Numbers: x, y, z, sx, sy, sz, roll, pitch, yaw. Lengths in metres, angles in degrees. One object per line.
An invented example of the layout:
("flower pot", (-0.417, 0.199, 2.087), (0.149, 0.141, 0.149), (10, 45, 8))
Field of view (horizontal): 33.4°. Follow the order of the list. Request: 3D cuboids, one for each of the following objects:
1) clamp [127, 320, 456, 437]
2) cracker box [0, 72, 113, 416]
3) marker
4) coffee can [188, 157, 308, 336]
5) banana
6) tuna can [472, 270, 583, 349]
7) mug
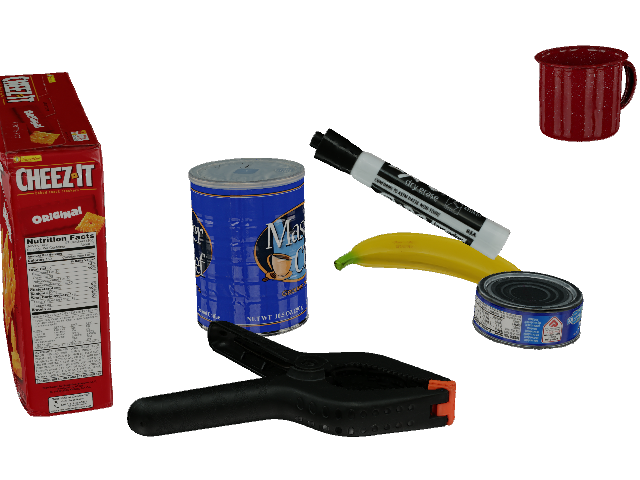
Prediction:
("clamp", (-0.011, 0.097, 0.745), (0.210, 0.036, 0.164), (2, 18, 7))
("cracker box", (-0.208, 0.000, 0.808), (0.072, 0.214, 0.164), (-7, 28, -19))
("marker", (0.048, -0.027, 0.592), (0.121, 0.020, 0.020), (30, 3, 6))
("coffee can", (-0.063, 0.004, 0.959), (0.103, 0.140, 0.103), (-1, 16, 0))
("banana", (0.117, 0.023, 1.075), (0.198, 0.037, 0.069), (6, 43, 12))
("tuna can", (0.166, 0.054, 0.853), (0.086, 0.034, 0.086), (2, 19, -1))
("mug", (0.279, -0.154, 1.107), (0.117, 0.081, 0.093), (-15, 25, -25))
